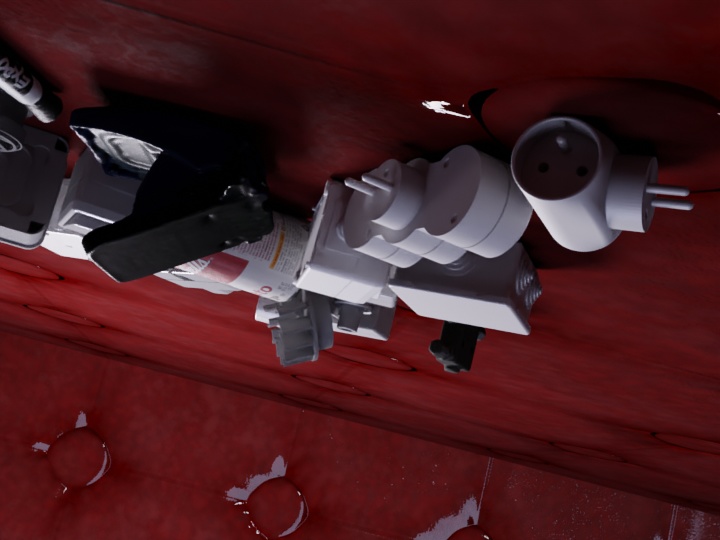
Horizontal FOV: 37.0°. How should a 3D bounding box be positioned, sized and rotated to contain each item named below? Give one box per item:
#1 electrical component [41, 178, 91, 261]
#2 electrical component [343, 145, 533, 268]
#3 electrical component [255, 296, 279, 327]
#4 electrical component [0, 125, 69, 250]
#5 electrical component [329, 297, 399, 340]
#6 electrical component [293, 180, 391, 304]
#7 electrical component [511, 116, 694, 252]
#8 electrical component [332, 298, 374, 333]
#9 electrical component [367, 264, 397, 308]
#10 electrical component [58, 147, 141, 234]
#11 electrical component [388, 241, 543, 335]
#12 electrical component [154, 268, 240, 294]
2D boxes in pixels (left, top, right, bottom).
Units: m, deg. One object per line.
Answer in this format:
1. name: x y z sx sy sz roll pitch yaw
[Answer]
1. electrical component: -0.242 -0.041 0.918 0.100 0.048 0.100 8 166 25
2. electrical component: 0.027 -0.039 0.610 0.074 0.052 0.138 21 166 -28
3. electrical component: -0.064 0.042 1.109 0.077 0.043 0.079 14 169 1
4. electrical component: -0.271 -0.068 0.763 0.113 0.078 0.057 18 165 -16
5. electrical component: -0.011 0.028 0.971 0.066 0.047 0.077 9 167 23
6. electrical component: -0.004 -0.017 0.723 0.061 0.061 0.096 16 168 -7
7. electrical component: 0.121 -0.039 0.525 0.079 0.043 0.077 8 166 25
8. electrical component: -0.004 0.020 0.892 0.048 0.062 0.048 14 168 3
9. electrical component: 0.000 0.000 0.832 0.066 0.047 0.076 13 168 4
10. electrical component: -0.181 -0.049 0.784 0.062 0.061 0.096 19 167 -20
11. electrical component: 0.077 0.007 0.769 0.100 0.048 0.100 10 167 21
12. electrical component: -0.130 -0.014 0.900 0.095 0.053 0.059 3 163 43
